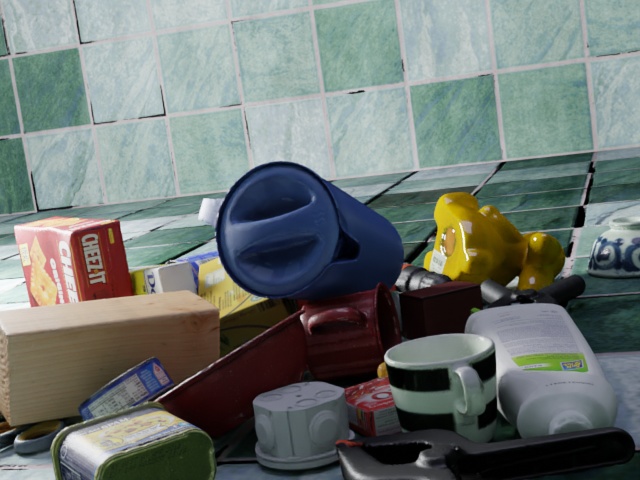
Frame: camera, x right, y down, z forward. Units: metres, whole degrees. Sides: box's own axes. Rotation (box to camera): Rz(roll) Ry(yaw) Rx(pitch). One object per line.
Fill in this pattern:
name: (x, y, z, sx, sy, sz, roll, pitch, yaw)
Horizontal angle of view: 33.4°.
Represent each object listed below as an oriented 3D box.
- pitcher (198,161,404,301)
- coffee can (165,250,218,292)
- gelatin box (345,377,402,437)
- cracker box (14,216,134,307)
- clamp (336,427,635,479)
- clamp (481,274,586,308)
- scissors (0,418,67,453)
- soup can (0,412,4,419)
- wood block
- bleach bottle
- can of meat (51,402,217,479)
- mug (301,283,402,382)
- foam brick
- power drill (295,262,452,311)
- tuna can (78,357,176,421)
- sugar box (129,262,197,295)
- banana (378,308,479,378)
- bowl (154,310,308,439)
pitcher: (-0.007, 0.001, 1.126, 0.145, 0.149, 0.242, -33, -19, 15)
coffee can: (-0.116, 0.061, 1.347, 0.140, 0.103, 0.103, -14, 10, -33)
gelatin box: (0.066, 0.138, 0.908, 0.089, 0.030, 0.073, -12, 9, -23)
cracker box: (-0.306, 0.057, 1.339, 0.072, 0.164, 0.214, -16, 11, -31)
clamp: (0.096, 0.156, 0.727, 0.164, 0.036, 0.210, -18, 10, -34)
clamp: (0.237, 0.071, 1.176, 0.120, 0.039, 0.171, -12, 14, 11)
scissors: (-0.241, 0.169, 1.034, 0.096, 0.016, 0.201, 2, 13, 41)
soup can: (-0.320, 0.146, 1.084, 0.102, 0.068, 0.069, -12, 10, -26)
wood block: (-0.210, 0.111, 1.044, 0.205, 0.091, 0.090, -6, 13, -27)
bleach bottle: (0.176, 0.115, 0.863, 0.102, 0.068, 0.250, -8, 11, 6)
can of meat: (-0.140, 0.168, 0.813, 0.101, 0.057, 0.084, -14, 12, -32)
mug: (0.026, 0.090, 1.035, 0.082, 0.093, 0.117, -11, -21, 16)
foam brick: (0.134, 0.079, 1.177, 0.078, 0.051, 0.053, -11, 7, -24)
power drill: (0.049, 0.070, 1.307, 0.187, 0.057, 0.185, -12, 9, -34)
tuna can: (-0.175, 0.142, 0.966, 0.086, 0.034, 0.086, -34, -5, -3)
sugar box: (-0.190, 0.077, 1.270, 0.048, 0.093, 0.176, -13, 1, -22)
banana: (0.135, 0.107, 1.034, 0.070, 0.037, 0.197, -3, 10, 37)
bowl: (-0.068, 0.125, 0.923, 0.162, 0.055, 0.162, -32, -4, -3)
